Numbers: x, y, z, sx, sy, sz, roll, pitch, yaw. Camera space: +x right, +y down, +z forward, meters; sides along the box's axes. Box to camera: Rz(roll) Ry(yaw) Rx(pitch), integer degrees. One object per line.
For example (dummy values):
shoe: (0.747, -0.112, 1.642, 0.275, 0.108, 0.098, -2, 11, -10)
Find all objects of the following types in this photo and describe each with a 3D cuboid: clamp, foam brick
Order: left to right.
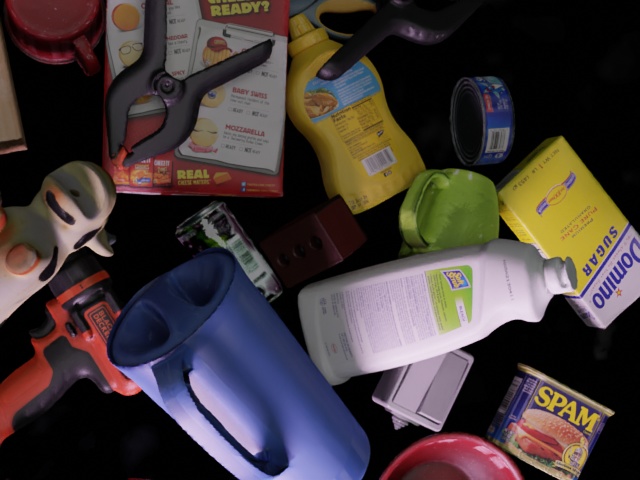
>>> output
clamp: (-0.136, -0.142, 0.909, 0.120, 0.039, 0.171, 41, 86, -6)
foam brick: (-0.006, 0.001, 0.986, 0.053, 0.078, 0.051, 57, 39, -4)
clamp: (0.066, -0.219, 1.006, 0.209, 0.036, 0.164, 1, 71, -25)

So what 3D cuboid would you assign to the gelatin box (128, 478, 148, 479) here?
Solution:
gelatin box: (-0.163, 0.265, 0.959, 0.030, 0.073, 0.089, 10, 86, -13)

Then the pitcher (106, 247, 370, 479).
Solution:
pitcher: (-0.061, 0.139, 0.918, 0.242, 0.145, 0.149, 52, 61, -27)

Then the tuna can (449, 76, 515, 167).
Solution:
tuna can: (0.155, -0.114, 1.024, 0.033, 0.086, 0.086, -5, 90, -13)

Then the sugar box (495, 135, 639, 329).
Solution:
sugar box: (0.255, -0.007, 1.063, 0.093, 0.048, 0.176, -42, 96, -10)

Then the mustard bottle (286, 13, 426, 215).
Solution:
mustard bottle: (0.019, -0.124, 1.009, 0.096, 0.058, 0.191, -28, 95, -19)

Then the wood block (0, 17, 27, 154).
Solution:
wood block: (-0.320, -0.176, 0.925, 0.090, 0.091, 0.206, -12, 92, -12)

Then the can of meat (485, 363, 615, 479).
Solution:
can of meat: (0.223, 0.181, 1.048, 0.102, 0.057, 0.084, 28, 86, -9)

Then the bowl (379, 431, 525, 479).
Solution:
bowl: (0.118, 0.261, 1.025, 0.162, 0.055, 0.162, 0, 89, -12)

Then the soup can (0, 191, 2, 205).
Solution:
soup can: (-0.315, -0.035, 0.916, 0.068, 0.102, 0.068, 0, 90, -8)

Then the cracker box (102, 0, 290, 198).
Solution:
cracker box: (-0.113, -0.147, 0.970, 0.164, 0.072, 0.214, 1, 92, -10)

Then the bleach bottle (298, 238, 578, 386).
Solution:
bleach bottle: (0.105, 0.061, 0.947, 0.251, 0.068, 0.102, -14, 92, 30)

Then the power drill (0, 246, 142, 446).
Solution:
power drill: (-0.262, 0.091, 0.949, 0.187, 0.057, 0.184, -33, 88, -9)

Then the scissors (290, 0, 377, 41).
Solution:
scissors: (-0.033, -0.240, 1.022, 0.201, 0.016, 0.096, 7, 89, -12)

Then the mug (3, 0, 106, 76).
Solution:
mug: (-0.230, -0.199, 0.948, 0.093, 0.081, 0.117, -30, 95, -11)

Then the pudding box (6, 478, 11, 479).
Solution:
pudding box: (-0.238, 0.258, 0.935, 0.113, 0.090, 0.039, 35, 84, -10)
